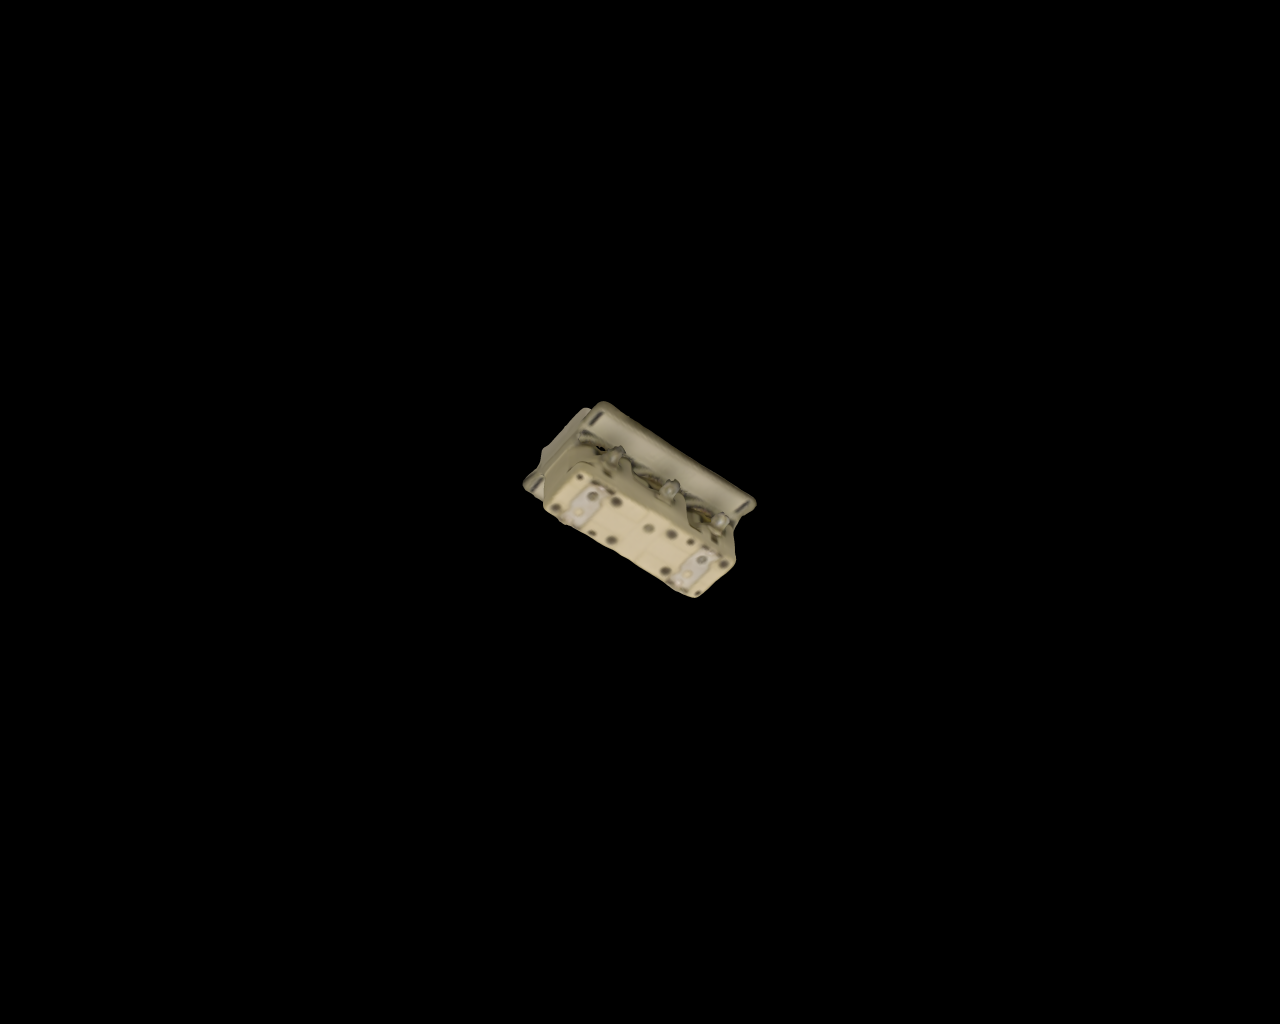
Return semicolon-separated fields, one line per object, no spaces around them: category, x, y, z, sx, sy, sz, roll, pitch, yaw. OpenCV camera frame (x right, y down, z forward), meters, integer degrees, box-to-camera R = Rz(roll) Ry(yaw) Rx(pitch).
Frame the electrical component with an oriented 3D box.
electrical component;0.001;-0.003;0.650;0.121;0.063;0.078;33;-58;-24
